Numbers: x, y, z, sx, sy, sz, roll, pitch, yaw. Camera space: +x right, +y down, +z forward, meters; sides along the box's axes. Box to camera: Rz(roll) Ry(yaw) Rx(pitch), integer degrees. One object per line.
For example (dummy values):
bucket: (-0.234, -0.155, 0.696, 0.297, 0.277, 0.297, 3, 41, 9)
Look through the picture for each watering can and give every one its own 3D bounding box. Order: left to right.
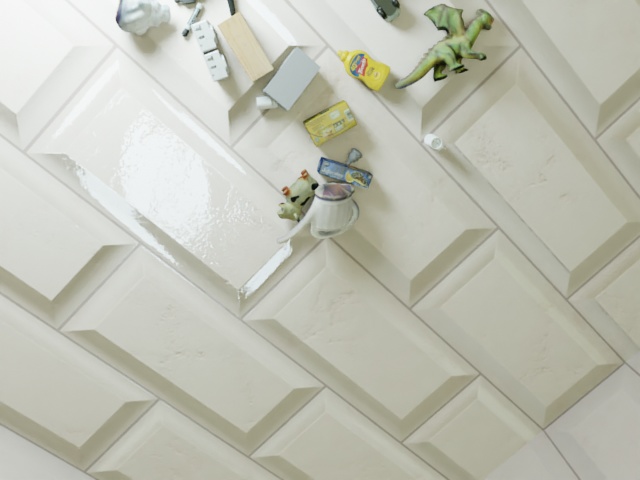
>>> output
watering can: (0.006, -0.095, 1.891, 0.350, 0.106, 0.219, -13, 126, -29)

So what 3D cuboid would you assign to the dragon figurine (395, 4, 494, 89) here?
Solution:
dragon figurine: (0.429, -0.695, 1.799, 0.411, 0.122, 0.242, -17, 94, -4)

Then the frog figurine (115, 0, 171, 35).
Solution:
frog figurine: (-0.562, -0.710, 1.639, 0.159, 0.125, 0.134, 14, 141, -21)
